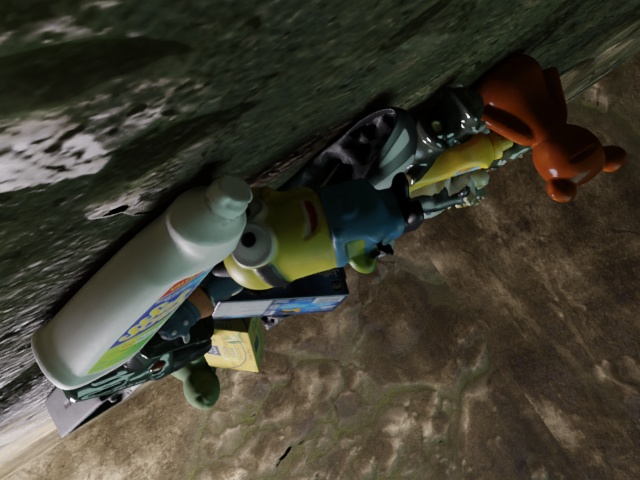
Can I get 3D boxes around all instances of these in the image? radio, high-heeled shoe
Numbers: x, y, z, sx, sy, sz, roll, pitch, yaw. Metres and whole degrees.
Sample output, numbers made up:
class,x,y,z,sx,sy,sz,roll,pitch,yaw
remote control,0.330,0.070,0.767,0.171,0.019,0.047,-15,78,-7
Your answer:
class,x,y,z,sx,sy,sz,roll,pitch,yaw
radio,-0.346,0.229,0.867,0.131,0.073,0.229,-27,172,-48
high-heeled shoe,-0.011,-0.039,0.536,0.249,0.086,0.145,-33,165,-5

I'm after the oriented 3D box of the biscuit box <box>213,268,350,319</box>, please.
class,x,y,z,sx,sy,sz,roll,pitch,yaw
biscuit box,-0.060,0.070,0.782,0.202,0.063,0.059,0,149,-27

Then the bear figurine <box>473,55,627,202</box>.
class,x,y,z,sx,sy,sz,roll,pitch,yaw
bear figurine,0.290,-0.145,0.710,0.120,0.196,0.132,-37,175,2

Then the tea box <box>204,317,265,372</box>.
class,x,y,z,sx,sy,sz,roll,pitch,yaw
tea box,-0.153,0.161,0.922,0.098,0.068,0.169,5,146,6

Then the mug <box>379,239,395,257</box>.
class,x,y,z,sx,sy,sz,roll,pitch,yaw
mug,0.085,-0.036,1.001,0.081,0.110,0.107,-37,135,-29

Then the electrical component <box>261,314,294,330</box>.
class,x,y,z,sx,sy,sz,roll,pitch,yaw
electrical component,-0.096,0.108,1.053,0.058,0.115,0.134,-39,175,22

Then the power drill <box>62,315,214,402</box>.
class,x,y,z,sx,sy,sz,roll,pitch,yaw
power drill,-0.217,0.137,0.721,0.232,0.086,0.207,-12,165,-39

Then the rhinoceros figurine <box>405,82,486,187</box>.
class,x,y,z,sx,sy,sz,roll,pitch,yaw
rhinoceros figurine,0.128,-0.115,0.662,0.112,0.073,0.190,-30,173,-26

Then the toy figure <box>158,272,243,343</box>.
class,x,y,z,sx,sy,sz,roll,pitch,yaw
toy figure,-0.134,0.059,0.641,0.154,0.064,0.058,-41,-166,-26

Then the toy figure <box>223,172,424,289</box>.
class,x,y,z,sx,sy,sz,roll,pitch,yaw
toy figure,-0.001,-0.005,0.489,0.180,0.089,0.082,-13,-143,-5

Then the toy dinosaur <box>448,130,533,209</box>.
class,x,y,z,sx,sy,sz,roll,pitch,yaw
toy dinosaur,0.308,-0.171,1.045,0.192,0.131,0.404,-35,168,0

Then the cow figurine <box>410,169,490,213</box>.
class,x,y,z,sx,sy,sz,roll,pitch,yaw
cow figurine,0.197,-0.080,0.887,0.167,0.098,0.068,4,174,-3

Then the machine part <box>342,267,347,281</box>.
class,x,y,z,sx,sy,sz,roll,pitch,yaw
machine part,-0.042,0.059,0.909,0.179,0.056,0.179,-11,155,-5

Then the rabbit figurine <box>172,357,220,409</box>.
class,x,y,z,sx,sy,sz,roll,pitch,yaw
rabbit figurine,-0.253,0.243,1.015,0.121,0.170,0.159,-33,174,-5
